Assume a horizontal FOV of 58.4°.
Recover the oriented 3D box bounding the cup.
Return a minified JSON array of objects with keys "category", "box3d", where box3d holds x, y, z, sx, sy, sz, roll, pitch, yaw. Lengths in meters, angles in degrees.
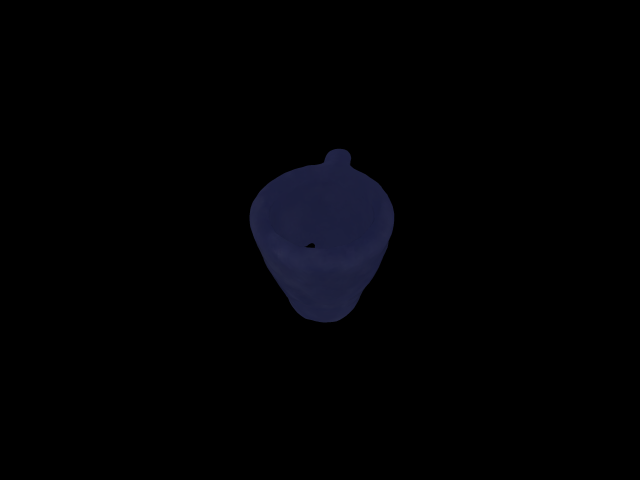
[{"category":"cup","box3d":[0.004,0.001,0.400,0.091,0.095,0.118,7,47,7]}]
